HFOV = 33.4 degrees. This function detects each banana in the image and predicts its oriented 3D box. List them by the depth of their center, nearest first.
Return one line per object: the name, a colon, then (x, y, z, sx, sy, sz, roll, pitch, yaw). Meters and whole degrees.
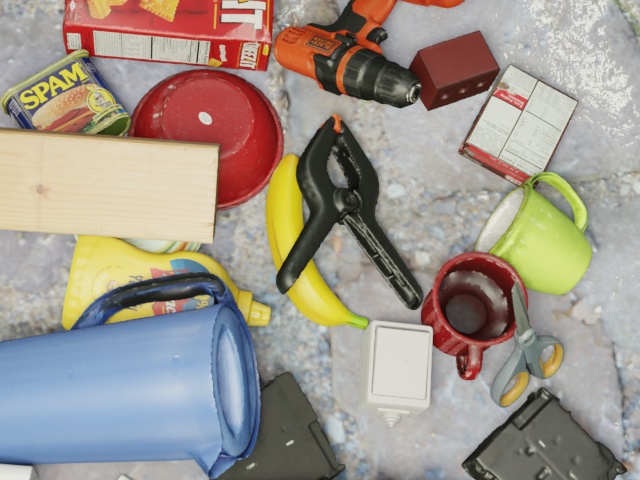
banana: (-0.019, 0.007, 1.065, 0.069, 0.037, 0.198, -11, 74, -42)

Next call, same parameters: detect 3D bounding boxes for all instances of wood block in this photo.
wood block: (-0.198, -0.052, 0.987, 0.206, 0.090, 0.091, 4, 97, -4)

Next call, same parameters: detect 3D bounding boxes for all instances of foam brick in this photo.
foam brick: (0.142, -0.180, 1.139, 0.078, 0.053, 0.051, -20, 75, -13)

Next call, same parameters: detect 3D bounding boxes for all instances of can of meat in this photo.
can of meat: (-0.252, -0.127, 1.066, 0.102, 0.057, 0.084, -34, 82, -16)

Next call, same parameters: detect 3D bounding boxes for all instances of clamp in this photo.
clamp: (0.014, -0.029, 1.058, 0.164, 0.036, 0.210, 2, 66, -35)

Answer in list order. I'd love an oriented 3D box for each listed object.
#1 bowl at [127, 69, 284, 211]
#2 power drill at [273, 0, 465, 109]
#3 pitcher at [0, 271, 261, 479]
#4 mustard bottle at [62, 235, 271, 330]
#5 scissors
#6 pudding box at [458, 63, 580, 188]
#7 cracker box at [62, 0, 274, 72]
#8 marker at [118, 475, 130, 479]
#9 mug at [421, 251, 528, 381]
bowl: (-0.114, -0.113, 1.080, 0.162, 0.055, 0.162, 2, 71, -6)
power drill: (0.069, -0.221, 1.107, 0.185, 0.057, 0.187, 28, 62, 34)
pitcher: (-0.179, 0.122, 0.927, 0.243, 0.149, 0.145, -7, 105, 12)
mustard bottle: (-0.142, 0.056, 1.016, 0.191, 0.058, 0.096, 11, 87, -5)
scissors: (0.178, 0.104, 0.989, 0.096, 0.201, 0.016, -47, 56, 3)
pudding box: (0.212, -0.120, 1.136, 0.090, 0.039, 0.113, 29, 72, 1)
cracker box: (-0.155, -0.272, 1.119, 0.213, 0.072, 0.164, 4, 71, -7)
marker: (-0.135, 0.255, 0.973, 0.121, 0.020, 0.020, 32, 70, 3)
mug: (0.145, 0.079, 1.036, 0.093, 0.081, 0.117, 3, 71, -7)
